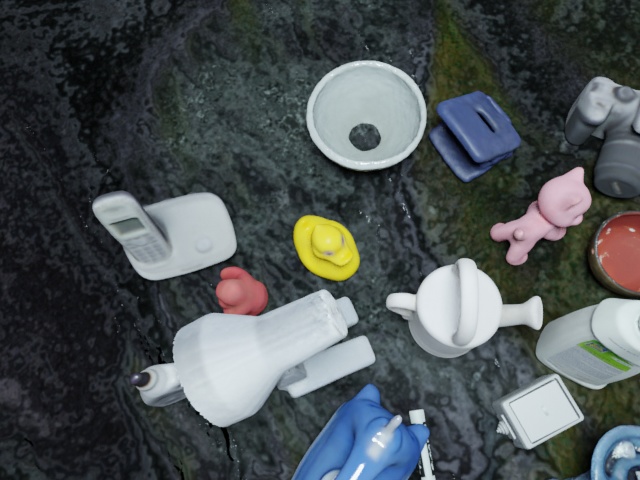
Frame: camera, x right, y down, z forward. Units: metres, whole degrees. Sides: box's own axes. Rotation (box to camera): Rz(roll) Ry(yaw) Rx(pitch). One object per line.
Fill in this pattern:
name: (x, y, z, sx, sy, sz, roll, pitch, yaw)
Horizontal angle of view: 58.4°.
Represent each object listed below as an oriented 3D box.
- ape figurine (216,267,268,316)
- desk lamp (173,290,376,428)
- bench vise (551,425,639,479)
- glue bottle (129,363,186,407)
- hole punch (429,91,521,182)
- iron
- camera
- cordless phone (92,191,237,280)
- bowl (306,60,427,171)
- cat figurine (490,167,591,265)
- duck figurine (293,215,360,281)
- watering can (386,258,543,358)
ape figurine: (-0.110, 0.071, 0.747, 0.076, 0.092, 0.078, 12, 75, 7)
desk lamp: (-0.044, 0.124, 0.665, 0.203, 0.213, 0.118, -23, 74, -4)
bench vise: (0.321, 0.284, 0.596, 0.207, 0.220, 0.121, -44, 76, -10)
glue bottle: (-0.187, 0.169, 0.680, 0.078, 0.173, 0.037, -22, 73, -3)
hole punch: (0.218, -0.155, 0.798, 0.101, 0.091, 0.108, -32, 74, -6)
iron: (0.018, 0.294, 0.649, 0.118, 0.141, 0.258, 36, 78, 12)
camera: (0.411, -0.138, 0.779, 0.143, 0.101, 0.137, 23, 76, 9)
cordless phone: (-0.193, -0.021, 0.730, 0.147, 0.185, 0.094, -19, 73, -3)
bowl: (0.065, -0.165, 0.817, 0.167, 0.075, 0.167, -1, 74, 3)
cat figurine: (0.295, -0.034, 0.745, 0.128, 0.118, 0.067, -34, 75, -7)
duck figurine: (0.007, 0.003, 0.765, 0.077, 0.086, 0.104, -44, 76, -9)
watering can: (0.170, 0.078, 0.678, 0.173, 0.194, 0.101, -16, 73, -2)
